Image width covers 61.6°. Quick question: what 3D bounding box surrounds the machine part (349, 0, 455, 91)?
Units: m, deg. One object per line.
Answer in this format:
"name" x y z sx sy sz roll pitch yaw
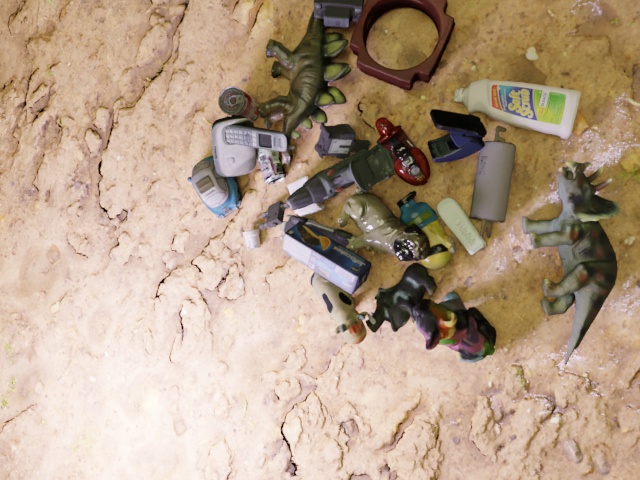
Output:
"machine part" 0.184 -0.455 1.208 0.201 0.087 0.201 24 93 9

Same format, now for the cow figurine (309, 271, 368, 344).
"cow figurine" 0.047 0.146 1.225 0.085 0.127 0.195 -29 80 -4

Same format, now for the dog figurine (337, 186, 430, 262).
"dog figurine" 0.150 -0.039 1.170 0.191 0.121 0.172 -3 107 43

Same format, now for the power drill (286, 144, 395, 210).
"power drill" 0.054 -0.132 1.169 0.232 0.207 0.086 -32 96 -24

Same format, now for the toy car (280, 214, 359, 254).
"toy car" -0.003 -0.004 1.282 0.202 0.056 0.073 19 97 17

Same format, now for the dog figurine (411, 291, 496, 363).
"dog figurine" 0.280 0.192 1.120 0.192 0.219 0.108 42 104 12

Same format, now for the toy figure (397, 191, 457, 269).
"toy figure" 0.234 -0.020 1.205 0.089 0.082 0.180 -37 85 24

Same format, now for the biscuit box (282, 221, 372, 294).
"biscuit box" 0.013 0.037 1.195 0.203 0.063 0.059 31 136 20

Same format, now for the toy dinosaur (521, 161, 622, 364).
"toy dinosaur" 0.540 0.039 1.106 0.192 0.131 0.404 -14 92 15

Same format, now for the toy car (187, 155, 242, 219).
"toy car" -0.269 -0.135 1.333 0.109 0.103 0.161 -28 81 15

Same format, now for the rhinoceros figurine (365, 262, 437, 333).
"rhinoceros figurine" 0.182 0.139 1.221 0.112 0.073 0.190 40 100 11

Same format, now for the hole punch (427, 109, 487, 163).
"hole punch" 0.293 -0.221 1.167 0.116 0.142 0.092 7 119 0

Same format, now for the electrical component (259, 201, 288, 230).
"electrical component" -0.108 -0.060 1.308 0.094 0.021 0.063 -21 47 32

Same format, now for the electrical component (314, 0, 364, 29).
"electrical component" 0.045 -0.549 1.224 0.115 0.058 0.134 4 76 4

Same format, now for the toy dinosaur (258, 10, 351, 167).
"toy dinosaur" -0.027 -0.404 1.269 0.199 0.105 0.471 8 87 8

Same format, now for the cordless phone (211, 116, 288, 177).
"cordless phone" -0.156 -0.210 1.252 0.184 0.089 0.146 13 128 16

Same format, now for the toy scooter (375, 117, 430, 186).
"toy scooter" 0.177 -0.201 1.191 0.075 0.135 0.184 -36 82 11

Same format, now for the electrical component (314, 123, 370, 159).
"electrical component" 0.054 -0.230 1.253 0.074 0.119 0.048 105 147 -40

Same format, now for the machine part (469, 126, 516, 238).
"machine part" 0.374 -0.125 1.166 0.079 0.079 0.243 9 93 15
